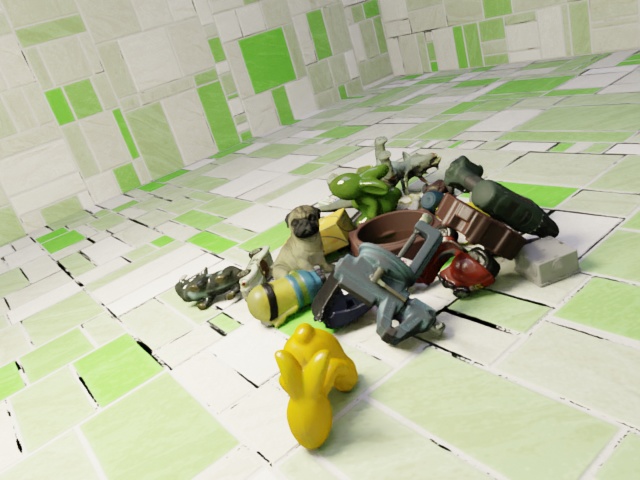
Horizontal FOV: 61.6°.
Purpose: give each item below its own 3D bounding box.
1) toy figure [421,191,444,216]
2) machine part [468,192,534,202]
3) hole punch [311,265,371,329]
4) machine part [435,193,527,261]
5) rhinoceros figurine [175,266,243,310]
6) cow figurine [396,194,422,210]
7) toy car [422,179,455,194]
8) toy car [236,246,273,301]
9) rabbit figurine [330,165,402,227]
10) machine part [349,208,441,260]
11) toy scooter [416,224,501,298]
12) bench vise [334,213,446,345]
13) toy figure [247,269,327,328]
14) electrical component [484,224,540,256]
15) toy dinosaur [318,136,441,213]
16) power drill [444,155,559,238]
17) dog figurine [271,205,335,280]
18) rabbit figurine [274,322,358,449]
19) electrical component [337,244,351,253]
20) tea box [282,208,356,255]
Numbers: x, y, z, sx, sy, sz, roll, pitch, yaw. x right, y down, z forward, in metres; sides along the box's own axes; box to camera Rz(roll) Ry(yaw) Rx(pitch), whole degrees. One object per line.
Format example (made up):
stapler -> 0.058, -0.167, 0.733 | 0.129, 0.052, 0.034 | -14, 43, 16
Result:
toy figure -> 0.304, -0.083, 1.333 | 0.064, 0.057, 0.154 | -7, -13, 40
machine part -> 0.428, -0.083, 1.266 | 0.079, 0.079, 0.243 | -20, 21, -8
hole punch -> 0.044, 0.120, 1.062 | 0.115, 0.092, 0.142 | -54, 13, 6
machine part -> 0.305, -0.025, 1.033 | 0.179, 0.056, 0.179 | 28, 13, -7
rhinoceros figurine -> -0.275, 0.107, 1.313 | 0.190, 0.073, 0.112 | -17, 29, 22
cow figurine -> 0.196, -0.066, 1.397 | 0.168, 0.098, 0.068 | 1, -16, 42
toy car -> 0.303, -0.115, 1.465 | 0.089, 0.053, 0.202 | 1, 27, 31
toy car -> -0.152, 0.081, 1.301 | 0.056, 0.073, 0.202 | -12, 23, 13
rabbit figurine -> 0.109, -0.109, 1.315 | 0.159, 0.170, 0.121 | -32, 47, 40
machine part -> 0.176, 0.005, 1.231 | 0.201, 0.087, 0.202 | -18, 24, -3
toy scooter -> 0.256, 0.055, 1.060 | 0.135, 0.075, 0.184 | -47, 41, 3
bench vise -> 0.155, 0.058, 0.963 | 0.224, 0.128, 0.240 | 29, 70, 22
toy figure -> -0.070, 0.113, 1.149 | 0.180, 0.089, 0.082 | -26, 16, -15
electrical component -> 0.403, 0.000, 1.130 | 0.119, 0.047, 0.075 | -11, 24, 19
toy dinosaur -> 0.151, -0.154, 1.553 | 0.405, 0.192, 0.131 | -35, 39, -4
power drill -> 0.365, -0.084, 1.111 | 0.232, 0.086, 0.207 | 17, 28, -38
dog figurine -> -0.062, 0.012, 1.249 | 0.172, 0.190, 0.121 | -12, 23, 17
rabbit figurine -> -0.008, 0.220, 0.812 | 0.122, 0.162, 0.173 | -1, 43, 8
electrical component -> 0.091, 0.009, 1.364 | 0.094, 0.021, 0.063 | -28, 25, -26
tea box -> -0.003, -0.004, 1.348 | 0.170, 0.068, 0.098 | -24, 16, 24
